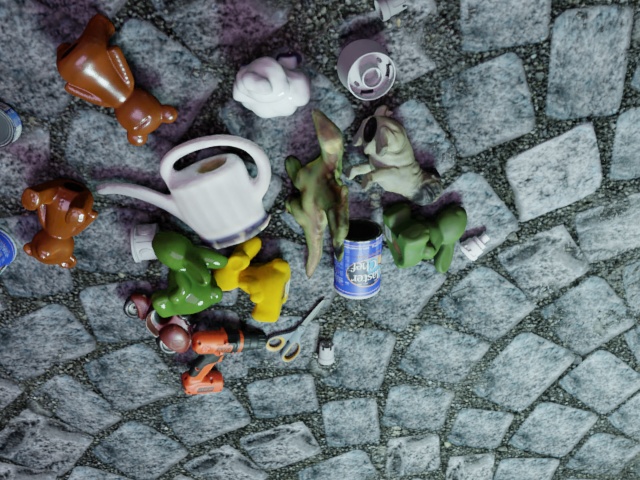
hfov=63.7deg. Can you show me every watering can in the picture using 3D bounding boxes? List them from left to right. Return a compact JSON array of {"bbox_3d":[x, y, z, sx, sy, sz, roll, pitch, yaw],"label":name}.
[{"bbox_3d":[-0.243,-0.081,1.007,0.346,0.106,0.220,-16,119,16],"label":"watering can"}]

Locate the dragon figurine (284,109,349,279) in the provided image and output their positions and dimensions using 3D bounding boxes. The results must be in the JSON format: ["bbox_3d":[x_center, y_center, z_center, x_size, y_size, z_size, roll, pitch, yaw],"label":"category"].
[{"bbox_3d":[0.003,-0.048,0.962,0.122,0.247,0.402,-4,116,-7],"label":"dragon figurine"}]

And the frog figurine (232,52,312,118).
[{"bbox_3d":[-0.082,-0.258,0.887,0.137,0.163,0.120,5,120,-7],"label":"frog figurine"}]
